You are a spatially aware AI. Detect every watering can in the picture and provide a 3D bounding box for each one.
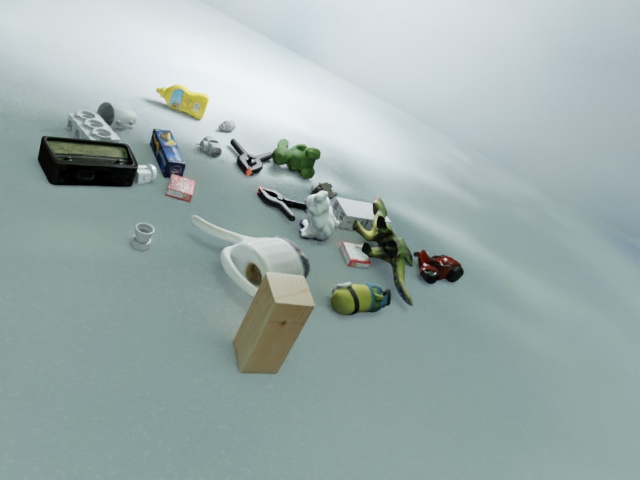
[{"bbox_3d":[-0.168,0.035,1.329,0.225,0.102,0.352,-10,47,-48],"label":"watering can"}]

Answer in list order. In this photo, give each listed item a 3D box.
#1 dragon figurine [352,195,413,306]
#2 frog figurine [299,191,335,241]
[{"bbox_3d":[0.242,0.030,1.646,0.242,0.120,0.417,12,50,-53],"label":"dragon figurine"},{"bbox_3d":[0.005,-0.080,1.590,0.123,0.156,0.140,32,29,5],"label":"frog figurine"}]
